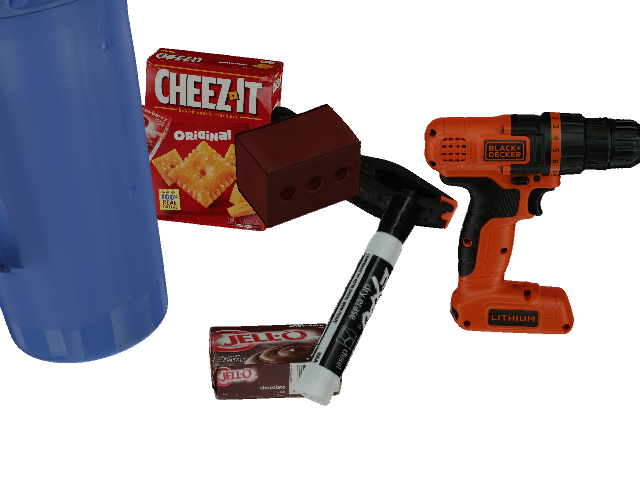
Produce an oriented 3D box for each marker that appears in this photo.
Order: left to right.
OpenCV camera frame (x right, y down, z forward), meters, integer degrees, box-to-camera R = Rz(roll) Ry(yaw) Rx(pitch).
[{"bbox_3d":[0.022,0.027,0.548,0.020,0.121,0.020,25,-16,7],"label":"marker"}]

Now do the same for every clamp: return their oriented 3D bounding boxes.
[{"bbox_3d":[0.029,-0.058,1.031,0.210,0.036,0.164,24,28,2],"label":"clamp"}]

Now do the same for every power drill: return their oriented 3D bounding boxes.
[{"bbox_3d":[0.180,-0.016,0.903,0.184,0.188,0.057,2,17,10],"label":"power drill"}]

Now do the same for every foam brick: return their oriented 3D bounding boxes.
[{"bbox_3d":[-0.016,-0.054,0.761,0.078,0.053,0.051,-22,48,-22],"label":"foam brick"}]

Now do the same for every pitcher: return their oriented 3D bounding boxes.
[{"bbox_3d":[-0.175,-0.043,0.666,0.149,0.243,0.145,-11,28,-8],"label":"pitcher"}]

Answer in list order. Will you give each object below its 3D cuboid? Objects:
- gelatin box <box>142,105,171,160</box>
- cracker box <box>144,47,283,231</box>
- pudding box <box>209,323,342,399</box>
[{"bbox_3d":[-0.196,-0.104,1.010,0.089,0.073,0.030,25,-43,-3],"label":"gelatin box"},{"bbox_3d":[-0.139,-0.126,1.359,0.164,0.214,0.072,7,24,5],"label":"cracker box"},{"bbox_3d":[-0.042,0.107,0.959,0.113,0.039,0.090,1,18,-9],"label":"pudding box"}]
